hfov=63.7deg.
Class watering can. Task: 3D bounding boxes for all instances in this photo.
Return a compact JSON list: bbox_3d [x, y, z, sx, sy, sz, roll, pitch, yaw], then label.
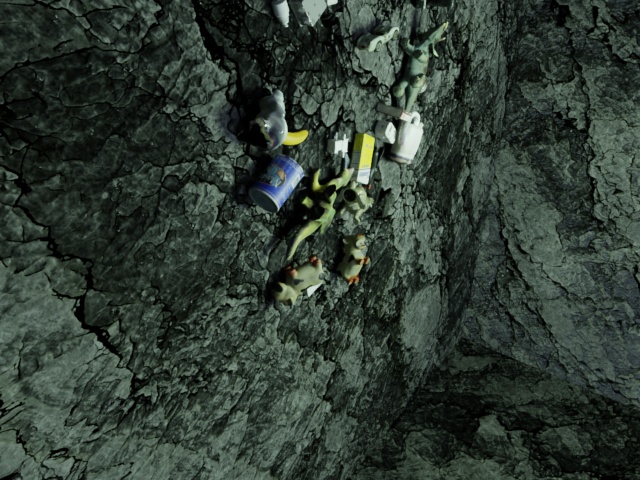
[{"bbox_3d":[0.373,-0.420,2.152,0.349,0.104,0.222,-13,123,-70],"label":"watering can"}]

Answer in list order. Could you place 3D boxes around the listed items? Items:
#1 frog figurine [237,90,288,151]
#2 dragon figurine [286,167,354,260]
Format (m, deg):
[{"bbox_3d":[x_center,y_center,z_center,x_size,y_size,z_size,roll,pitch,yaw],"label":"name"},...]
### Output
[{"bbox_3d":[-0.131,-0.321,1.392,0.163,0.123,0.134,-58,-179,-37],"label":"frog figurine"},{"bbox_3d":[0.005,-0.088,1.752,0.414,0.123,0.239,-63,156,-12],"label":"dragon figurine"}]
